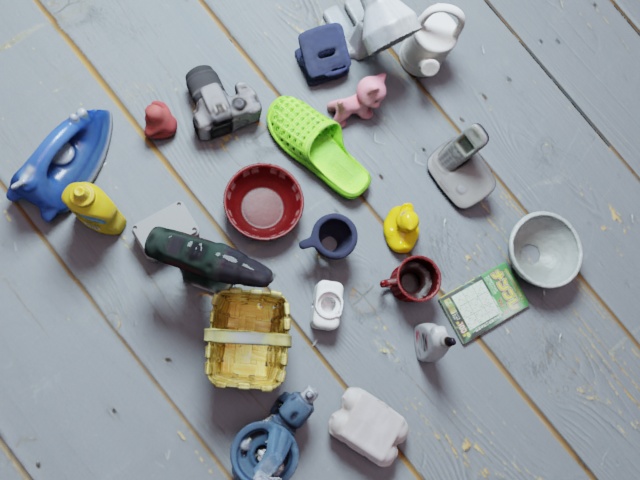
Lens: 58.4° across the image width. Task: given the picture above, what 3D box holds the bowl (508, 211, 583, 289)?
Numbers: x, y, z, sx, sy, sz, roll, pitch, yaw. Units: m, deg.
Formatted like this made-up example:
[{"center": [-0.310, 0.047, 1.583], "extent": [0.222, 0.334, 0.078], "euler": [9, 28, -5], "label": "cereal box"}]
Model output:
[{"center": [0.473, 0.026, 1.237], "extent": [0.167, 0.074, 0.167], "euler": [2, 78, -9], "label": "bowl"}]

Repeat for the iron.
[{"center": [-0.484, -0.170, 1.078], "extent": [0.118, 0.141, 0.258], "euler": [30, 75, -2], "label": "iron"}]

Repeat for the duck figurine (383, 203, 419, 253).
[{"center": [0.178, -0.028, 1.192], "extent": [0.077, 0.086, 0.104], "euler": [4, 78, -9], "label": "duck figurine"}]

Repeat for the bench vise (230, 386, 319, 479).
[{"center": [-0.083, 0.343, 1.002], "extent": [0.121, 0.219, 0.207], "euler": [22, 76, -4], "label": "bench vise"}]

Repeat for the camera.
[{"center": [-0.207, -0.295, 1.172], "extent": [0.143, 0.100, 0.137], "euler": [-24, 83, -13], "label": "camera"}]

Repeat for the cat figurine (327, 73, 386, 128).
[{"center": [0.086, -0.302, 1.215], "extent": [0.128, 0.117, 0.067], "euler": [-23, 83, -13], "label": "cat figurine"}]

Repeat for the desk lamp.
[{"center": [0.105, -0.466, 1.203], "extent": [0.118, 0.213, 0.203], "euler": [-29, 84, -14], "label": "desk lamp"}]

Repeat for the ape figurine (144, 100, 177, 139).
[{"center": [-0.326, -0.244, 1.146], "extent": [0.076, 0.092, 0.078], "euler": [32, 75, -2], "label": "ape figurine"}]

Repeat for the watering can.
[{"center": [0.246, -0.433, 1.230], "extent": [0.101, 0.194, 0.173], "euler": [-8, 80, -11], "label": "watering can"}]

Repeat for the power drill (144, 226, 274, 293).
[{"center": [-0.199, 0.045, 1.049], "extent": [0.230, 0.208, 0.076], "euler": [19, 76, -5], "label": "power drill"}]

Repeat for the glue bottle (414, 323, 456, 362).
[{"center": [0.226, 0.197, 1.109], "extent": [0.037, 0.173, 0.078], "euler": [-6, 79, -10], "label": "glue bottle"}]

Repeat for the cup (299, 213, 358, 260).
[{"center": [0.011, 0.004, 1.152], "extent": [0.118, 0.095, 0.092], "euler": [-16, 82, -12], "label": "cup"}]

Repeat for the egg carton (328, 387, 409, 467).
[{"center": [0.095, 0.360, 1.107], "extent": [0.150, 0.069, 0.107], "euler": [33, 75, -2], "label": "egg carton"}]

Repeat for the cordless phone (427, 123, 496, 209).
[{"center": [0.313, -0.156, 1.190], "extent": [0.094, 0.185, 0.147], "euler": [-38, 87, -14], "label": "cordless phone"}]

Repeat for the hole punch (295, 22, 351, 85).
[{"center": [0.011, -0.401, 1.236], "extent": [0.109, 0.091, 0.101], "euler": [-22, 83, -13], "label": "hole punch"}]
